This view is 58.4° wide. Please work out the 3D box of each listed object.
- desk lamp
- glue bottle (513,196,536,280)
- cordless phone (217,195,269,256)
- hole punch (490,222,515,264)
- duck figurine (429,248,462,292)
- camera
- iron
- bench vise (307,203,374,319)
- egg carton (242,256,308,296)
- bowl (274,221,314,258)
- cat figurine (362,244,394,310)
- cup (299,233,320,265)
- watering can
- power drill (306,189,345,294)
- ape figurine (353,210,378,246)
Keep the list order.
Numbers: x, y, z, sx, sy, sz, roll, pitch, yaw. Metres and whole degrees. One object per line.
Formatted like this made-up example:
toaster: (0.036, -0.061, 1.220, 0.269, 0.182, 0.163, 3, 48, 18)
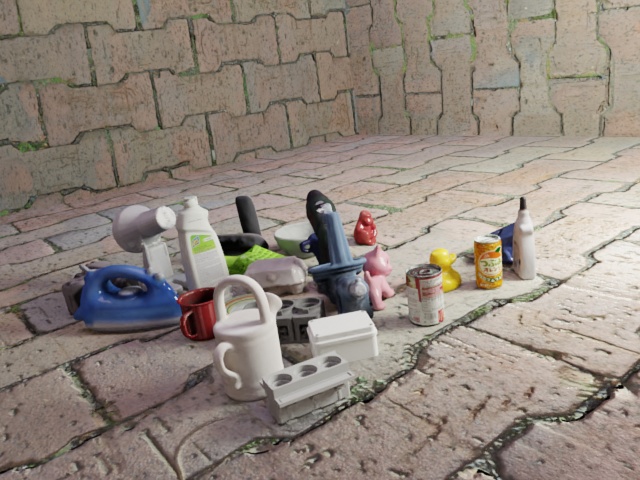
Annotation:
desk lamp: (-0.410, 0.016, 1.433, 0.202, 0.214, 0.118, 6, 21, 38)
glue bottle: (0.432, -0.008, 1.214, 0.037, 0.173, 0.078, -6, 17, 5)
cordless phone: (-0.225, -0.033, 1.565, 0.147, 0.185, 0.094, -2, 18, 17)
hole punch: (0.422, 0.004, 1.323, 0.100, 0.091, 0.109, 0, 18, 25)
duck figurine: (0.251, 0.061, 1.216, 0.105, 0.086, 0.077, -16, 19, -26)
camera: (-0.518, 0.108, 1.373, 0.136, 0.101, 0.143, 1, 19, 27)
iron: (-0.402, 0.113, 1.234, 0.257, 0.141, 0.119, -4, 17, 13)
bench vise: (0.052, 0.042, 1.132, 0.122, 0.220, 0.206, -18, 19, -30)
egg carton: (-0.103, 0.086, 1.320, 0.150, 0.069, 0.107, -6, 17, 4)
bowl: (-0.039, 0.005, 1.550, 0.167, 0.075, 0.167, -7, 17, 2)
cat figurine: (0.113, 0.069, 1.195, 0.067, 0.118, 0.128, -1, 18, 22)
cup: (0.009, 0.033, 1.400, 0.118, 0.095, 0.091, -14, 18, -21)
watering can: (-0.117, 0.143, 0.915, 0.101, 0.194, 0.173, -6, 17, 5)
power drill: (0.012, 0.005, 1.296, 0.075, 0.208, 0.229, -10, 17, -8)
ape figurine: (0.127, -0.037, 1.587, 0.078, 0.092, 0.075, -22, 22, -39)
